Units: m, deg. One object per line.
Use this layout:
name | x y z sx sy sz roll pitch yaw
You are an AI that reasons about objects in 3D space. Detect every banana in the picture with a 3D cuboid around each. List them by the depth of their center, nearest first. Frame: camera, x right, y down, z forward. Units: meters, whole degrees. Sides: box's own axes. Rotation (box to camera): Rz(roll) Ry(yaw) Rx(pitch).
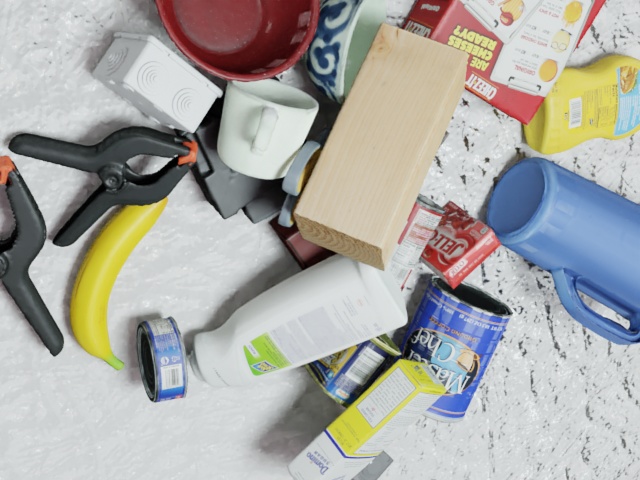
banana | -0.209 0.037 1.065 0.069 0.037 0.198 6 110 -36

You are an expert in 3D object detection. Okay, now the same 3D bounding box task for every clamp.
clamp | -0.301 0.024 1.005 0.164 0.036 0.210 12 112 -26
clamp | -0.196 -0.053 1.006 0.171 0.039 0.120 -5 126 3

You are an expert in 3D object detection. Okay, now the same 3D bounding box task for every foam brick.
foam brick | -0.007 0.001 1.133 0.051 0.053 0.078 -38 124 -5

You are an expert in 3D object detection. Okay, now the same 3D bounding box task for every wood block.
wood block | 0.060 -0.088 1.023 0.091 0.090 0.206 22 77 11

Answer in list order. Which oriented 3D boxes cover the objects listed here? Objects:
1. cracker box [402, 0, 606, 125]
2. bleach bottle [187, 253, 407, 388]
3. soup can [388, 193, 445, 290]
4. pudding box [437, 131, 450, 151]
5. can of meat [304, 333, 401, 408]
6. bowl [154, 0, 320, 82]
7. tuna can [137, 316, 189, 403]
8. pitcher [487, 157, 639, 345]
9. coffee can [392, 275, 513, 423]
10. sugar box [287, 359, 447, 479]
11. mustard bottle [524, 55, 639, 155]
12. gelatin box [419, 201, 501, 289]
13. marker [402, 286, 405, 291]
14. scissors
cracker box | 0.200 -0.252 1.105 0.164 0.072 0.214 26 101 -31
bleach bottle | -0.041 0.089 1.113 0.251 0.068 0.102 -23 125 13
soup can | 0.083 -0.004 1.163 0.068 0.069 0.102 21 102 -31
pudding box | 0.066 -0.092 1.108 0.090 0.039 0.113 37 92 4
can of meat | 0.030 0.125 1.178 0.057 0.102 0.084 34 98 -30
bowl | -0.083 -0.220 0.975 0.161 0.055 0.162 2 86 -27
tuna can | -0.163 0.123 1.095 0.033 0.086 0.086 -8 116 -21
pitcher | 0.312 0.008 1.236 0.242 0.149 0.145 24 113 -28
coffee can | 0.147 0.125 1.231 0.102 0.103 0.140 15 105 -30
sugar box | 0.051 0.204 1.158 0.176 0.048 0.093 -42 156 12
mustard bottle | 0.325 -0.160 1.211 0.191 0.058 0.096 -12 112 -19
gelatin box | 0.146 0.004 1.183 0.073 0.089 0.030 -41 125 -3
marker | 0.067 0.098 1.230 0.020 0.020 0.121 17 105 -30
scissors | 0.000 -0.080 1.047 0.016 0.201 0.096 24 120 8
